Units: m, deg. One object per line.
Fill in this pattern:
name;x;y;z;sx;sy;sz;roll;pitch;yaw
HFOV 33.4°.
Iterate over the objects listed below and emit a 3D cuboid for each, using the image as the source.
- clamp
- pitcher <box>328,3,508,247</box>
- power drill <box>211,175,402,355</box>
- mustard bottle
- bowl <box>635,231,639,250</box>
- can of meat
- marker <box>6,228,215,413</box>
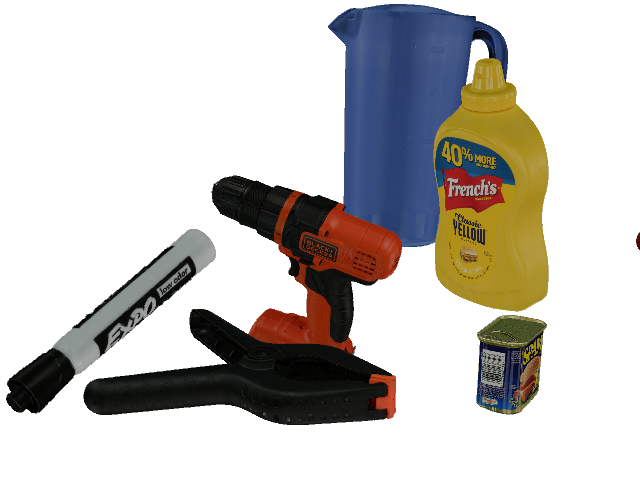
clamp;-0.044;0.094;0.781;0.210;0.036;0.164;4;19;15
pitcher;0.095;-0.121;1.108;0.149;0.243;0.144;12;15;33
power drill;-0.024;0.037;1.009;0.184;0.188;0.057;22;43;14
mustard bottle;0.131;-0.046;0.826;0.058;0.192;0.096;-22;30;-34
bowl;0.410;0.027;1.109;0.162;0.055;0.162;-3;22;1
can of meat;0.213;0.138;1.195;0.058;0.084;0.101;9;15;27
marker;-0.091;0.034;0.473;0.020;0.020;0.121;0;33;43
